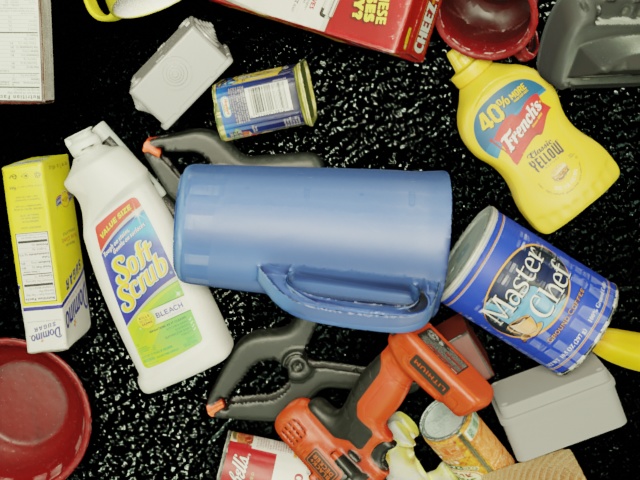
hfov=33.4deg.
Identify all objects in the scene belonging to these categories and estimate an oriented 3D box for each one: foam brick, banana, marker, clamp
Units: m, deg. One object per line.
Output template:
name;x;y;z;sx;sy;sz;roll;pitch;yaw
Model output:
foam brick;0.129;0.111;1.024;0.051;0.078;0.053;-31;96;8
banana;0.347;0.109;1.024;0.198;0.069;0.037;5;62;7
marker;-0.176;-0.064;1.035;0.020;0.020;0.121;-41;95;7
clamp;-0.092;-0.047;1.026;0.171;0.039;0.120;17;94;-3
clamp;-0.012;0.125;1.051;0.210;0.036;0.164;-35;97;5

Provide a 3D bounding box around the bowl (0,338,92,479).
bowl;-0.300;0.169;1.058;0.162;0.055;0.162;0;99;2

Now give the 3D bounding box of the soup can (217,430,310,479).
soup can;-0.049;0.233;1.054;0.102;0.068;0.068;13;99;-1

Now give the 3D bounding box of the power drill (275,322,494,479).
power drill;0.069;0.179;0.975;0.184;0.057;0.188;46;112;12

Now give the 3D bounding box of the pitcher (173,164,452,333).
pitcher;-0.006;0.001;0.950;0.243;0.149;0.145;4;89;-2

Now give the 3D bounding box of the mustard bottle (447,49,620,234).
mustard bottle;0.185;-0.105;0.997;0.096;0.058;0.191;-40;95;5

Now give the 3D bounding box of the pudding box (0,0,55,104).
pudding box;-0.301;-0.185;1.011;0.090;0.039;0.113;1;101;1

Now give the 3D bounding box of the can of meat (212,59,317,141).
can of meat;-0.050;-0.128;0.980;0.084;0.102;0.057;-11;102;5

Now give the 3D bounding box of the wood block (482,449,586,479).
wood block;0.229;0.314;1.016;0.091;0.090;0.206;-19;117;3

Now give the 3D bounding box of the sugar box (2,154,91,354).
sugar box;-0.257;0.011;1.013;0.048;0.093;0.176;-8;99;4

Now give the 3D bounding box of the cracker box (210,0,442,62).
cracker box;0.011;-0.262;0.930;0.214;0.072;0.164;22;100;27

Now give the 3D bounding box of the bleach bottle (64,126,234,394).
bleach bottle;-0.179;0.014;1.016;0.102;0.068;0.251;-25;100;8

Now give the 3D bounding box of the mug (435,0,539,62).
mug;0.162;-0.213;0.958;0.093;0.081;0.117;-26;117;38

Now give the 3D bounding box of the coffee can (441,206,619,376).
coffee can;0.191;0.048;0.998;0.140;0.103;0.103;32;98;-3
